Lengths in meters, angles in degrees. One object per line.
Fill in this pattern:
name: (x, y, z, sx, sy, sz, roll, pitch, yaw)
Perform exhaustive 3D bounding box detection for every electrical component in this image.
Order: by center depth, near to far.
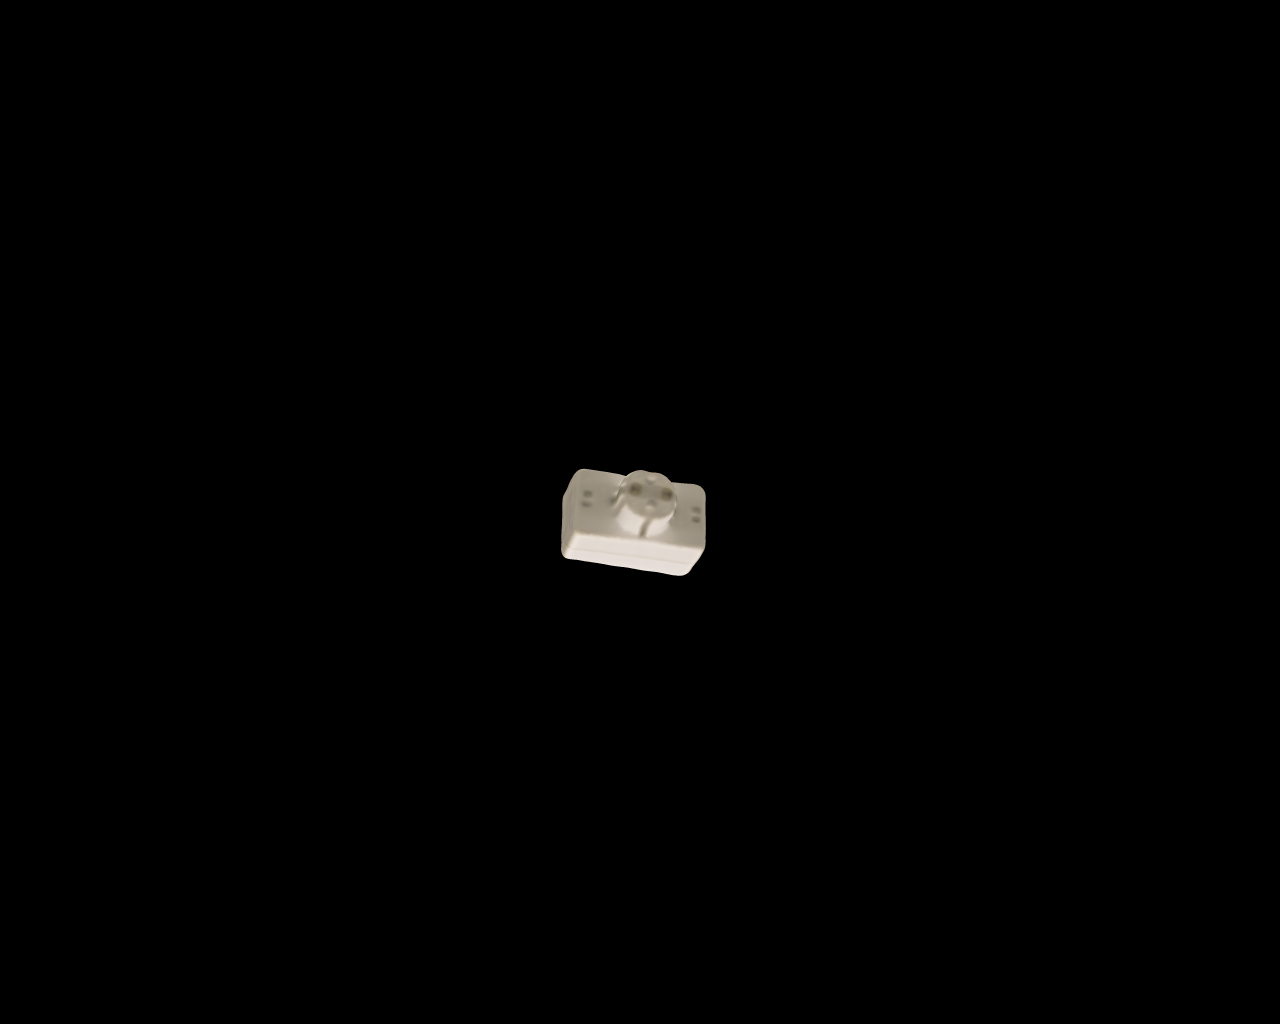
electrical component: (0.001, -0.003, 0.650, 0.083, 0.047, 0.075, 8, -32, -14)
